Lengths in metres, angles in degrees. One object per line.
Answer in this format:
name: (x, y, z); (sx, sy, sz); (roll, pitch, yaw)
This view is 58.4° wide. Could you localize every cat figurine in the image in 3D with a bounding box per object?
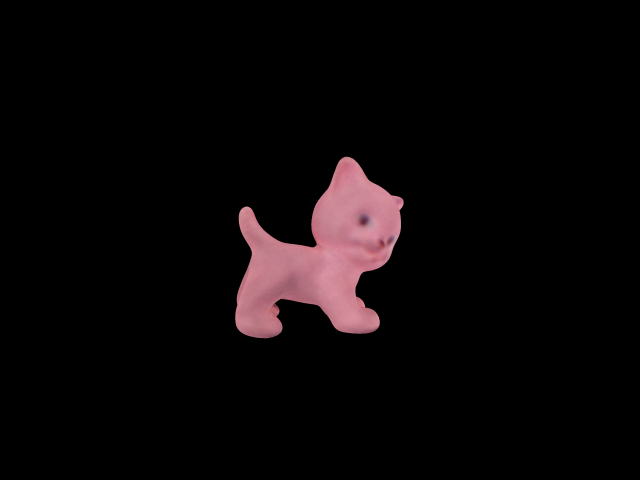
cat figurine: (0.004, 0.001, 0.400); (0.128, 0.118, 0.067); (-1, 7, -11)
